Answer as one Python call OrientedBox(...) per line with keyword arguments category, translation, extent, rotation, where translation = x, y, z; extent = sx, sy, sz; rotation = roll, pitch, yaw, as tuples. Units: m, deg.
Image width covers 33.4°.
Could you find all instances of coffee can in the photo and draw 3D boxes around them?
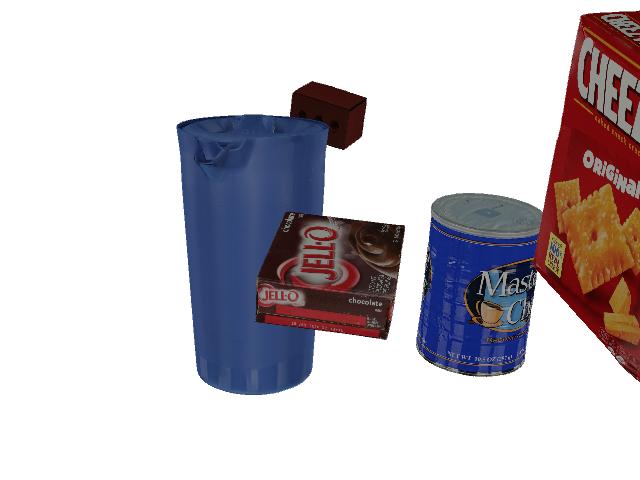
OrientedBox(category="coffee can", translation=(0.145, 0.039, 0.976), extent=(0.103, 0.140, 0.103), rotation=(4, 21, -2))

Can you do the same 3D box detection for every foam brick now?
OrientedBox(category="foam brick", translation=(0.008, -0.149, 1.263), extent=(0.078, 0.053, 0.051), rotation=(19, 32, 21))

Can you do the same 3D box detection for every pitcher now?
OrientedBox(category="pitcher", translation=(-0.055, 0.007, 0.971), extent=(0.149, 0.243, 0.145), rotation=(-5, 16, -20))

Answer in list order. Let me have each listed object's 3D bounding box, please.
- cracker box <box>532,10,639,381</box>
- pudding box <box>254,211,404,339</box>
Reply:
OrientedBox(category="cracker box", translation=(0.228, -0.032, 0.750), extent=(0.072, 0.214, 0.164), rotation=(-7, 33, -16))
OrientedBox(category="pudding box", translation=(0.009, 0.022, 0.735), extent=(0.090, 0.039, 0.113), rotation=(8, 24, 5))
